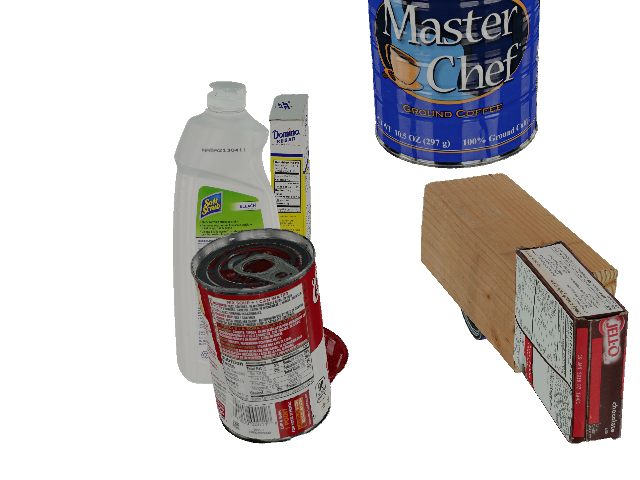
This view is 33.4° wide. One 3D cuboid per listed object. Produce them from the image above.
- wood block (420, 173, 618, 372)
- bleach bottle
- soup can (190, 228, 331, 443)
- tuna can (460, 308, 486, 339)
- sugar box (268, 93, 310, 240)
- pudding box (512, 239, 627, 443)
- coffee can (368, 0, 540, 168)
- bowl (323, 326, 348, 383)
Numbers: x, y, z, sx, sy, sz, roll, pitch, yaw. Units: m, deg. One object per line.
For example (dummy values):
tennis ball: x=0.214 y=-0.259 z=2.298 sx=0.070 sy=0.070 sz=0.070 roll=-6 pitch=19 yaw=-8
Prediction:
wood block: x=0.174 y=0.022 z=0.982 sx=0.090 sy=0.090 sz=0.206 roll=-8 pitch=29 yaw=-16
bleach bottle: x=-0.072 y=-0.006 z=0.892 sx=0.102 sy=0.251 sz=0.068 roll=-4 pitch=21 yaw=-18
soup can: x=-0.031 y=0.054 z=0.596 sx=0.068 sy=0.102 sz=0.068 roll=-5 pitch=27 yaw=3
tuna can: x=0.182 y=0.068 z=1.203 sx=0.033 sy=0.086 sz=0.086 roll=-14 pitch=2 yaw=-7
sugar box: x=-0.035 y=-0.073 z=1.241 sx=0.048 sy=0.176 sz=0.093 roll=-1 pitch=25 yaw=3
pudding box: x=0.159 y=0.063 z=0.690 sx=0.039 sy=0.090 sz=0.113 roll=-7 pitch=24 yaw=-9
coffee can: x=0.079 y=-0.129 z=0.635 sx=0.103 sy=0.140 sz=0.103 roll=-4 pitch=34 yaw=3
bowl: x=-0.048 y=0.154 z=1.284 sx=0.162 sy=0.055 sz=0.162 roll=2 pitch=25 yaw=-1
